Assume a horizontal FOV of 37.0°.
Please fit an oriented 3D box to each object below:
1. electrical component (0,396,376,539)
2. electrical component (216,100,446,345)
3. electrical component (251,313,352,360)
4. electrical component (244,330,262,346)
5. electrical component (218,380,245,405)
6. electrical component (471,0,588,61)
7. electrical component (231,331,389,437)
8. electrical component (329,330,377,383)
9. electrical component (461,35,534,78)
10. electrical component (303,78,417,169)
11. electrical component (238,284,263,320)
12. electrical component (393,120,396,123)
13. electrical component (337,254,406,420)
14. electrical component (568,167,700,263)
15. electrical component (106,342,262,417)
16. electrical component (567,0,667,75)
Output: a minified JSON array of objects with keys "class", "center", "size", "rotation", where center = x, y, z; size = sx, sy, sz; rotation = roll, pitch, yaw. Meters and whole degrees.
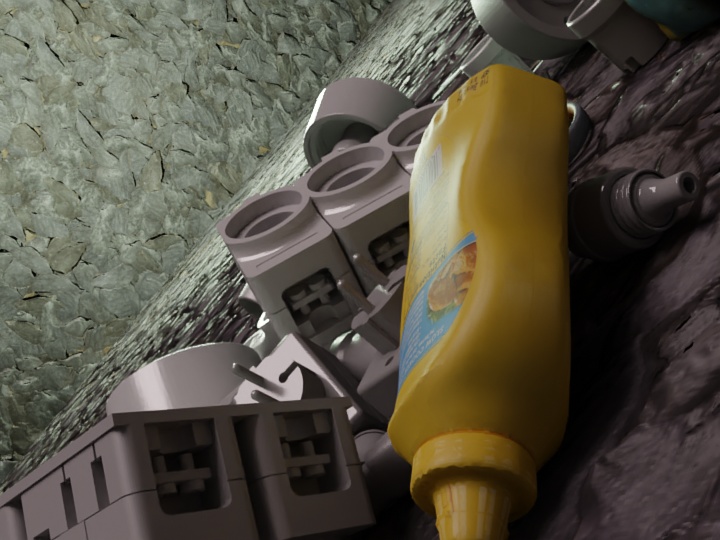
[{"class":"electrical component","center":[-0.092,0.115,0.450],"size":[0.105,0.060,0.186],"rotation":[2,-26,-41]},{"class":"electrical component","center":[0.004,-0.029,0.588],"size":[0.150,0.061,0.089],"rotation":[-29,27,-6]},{"class":"electrical component","center":[0.000,0.000,0.693],"size":[0.089,0.062,0.150],"rotation":[-35,18,52]},{"class":"electrical component","center":[-0.066,0.076,0.730],"size":[0.055,0.047,0.055],"rotation":[-47,11,12]},{"class":"electrical component","center":[-0.078,0.122,0.581],"size":[0.121,0.063,0.078],"rotation":[-43,12,30]},{"class":"electrical component","center":[0.130,-0.202,0.765],"size":[0.108,0.108,0.060],"rotation":[-53,5,-19]},{"class":"electrical component","center":[-0.031,0.063,0.501],"size":[0.047,0.077,0.065],"rotation":[-48,49,5]},{"class":"electrical component","center":[0.011,0.047,0.551],"size":[0.046,0.040,0.040],"rotation":[-24,27,56]},{"class":"electrical component","center":[0.109,-0.158,0.846],"size":[0.040,0.046,0.040],"rotation":[-47,11,12]},{"class":"electrical component","center":[0.000,-0.113,0.974],"size":[0.108,0.108,0.060],"rotation":[-38,22,47]},{"class":"electrical component","center":[-0.074,0.020,0.941],"size":[0.047,0.055,0.055],"rotation":[-57,13,-20]},{"class":"electrical component","center":[0.020,-0.077,0.909],"size":[0.089,0.050,0.055],"rotation":[-45,12,19]},{"class":"electrical component","center":[0.022,0.024,0.481],"size":[0.047,0.077,0.065],"rotation":[-39,15,44]},{"class":"electrical component","center":[0.108,-0.025,0.423],"size":[0.035,0.035,0.061],"rotation":[-55,14,-27]},{"class":"electrical component","center":[-0.101,0.085,0.655],"size":[0.108,0.060,0.108],"rotation":[-20,-26,-10]},{"class":"electrical component","center":[0.150,-0.141,0.624],"size":[0.040,0.046,0.040],"rotation":[-47,11,12]}]
